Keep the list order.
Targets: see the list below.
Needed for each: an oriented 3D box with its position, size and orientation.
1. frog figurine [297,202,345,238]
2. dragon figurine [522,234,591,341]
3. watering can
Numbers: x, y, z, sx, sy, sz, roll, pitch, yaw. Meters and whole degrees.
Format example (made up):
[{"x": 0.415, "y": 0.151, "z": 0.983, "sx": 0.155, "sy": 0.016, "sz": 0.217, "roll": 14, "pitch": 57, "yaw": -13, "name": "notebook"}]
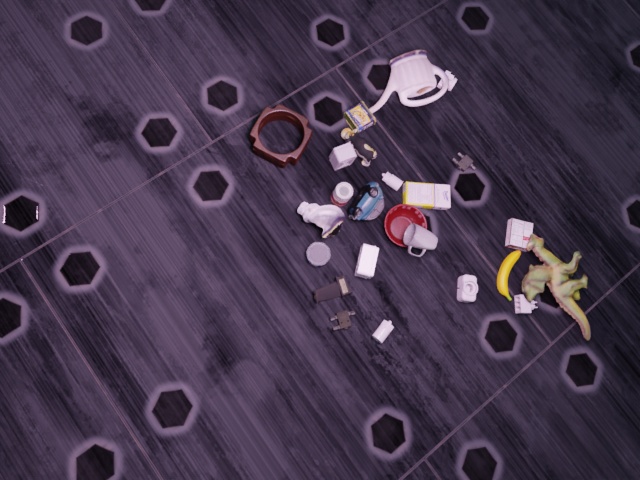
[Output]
[{"x": 0.006, "y": -0.093, "z": 1.841, "sx": 0.161, "sy": 0.120, "sz": 0.139, "roll": 47, "pitch": 42, "yaw": 14, "name": "frog figurine"}, {"x": 0.848, "y": 0.172, "z": 1.886, "sx": 0.243, "sy": 0.121, "sz": 0.415, "roll": -5, "pitch": 78, "yaw": -6, "name": "dragon figurine"}, {"x": 0.329, "y": -0.623, "z": 2.027, "sx": 0.348, "sy": 0.103, "sz": 0.227, "roll": -14, "pitch": 78, "yaw": -1, "name": "watering can"}]
